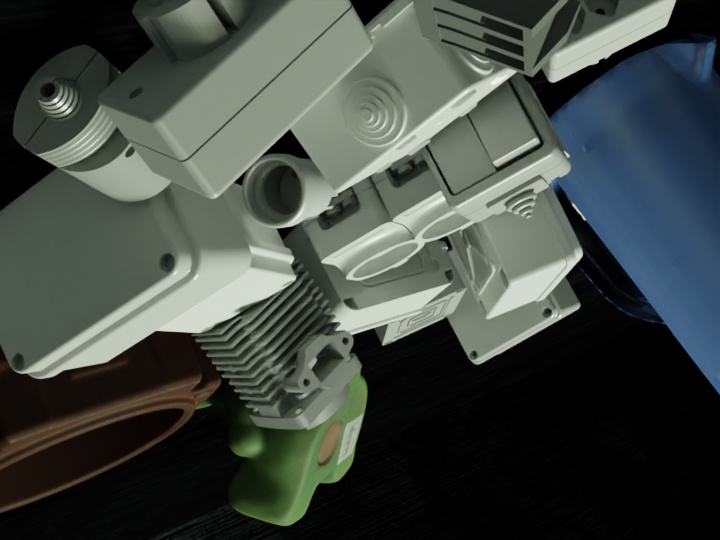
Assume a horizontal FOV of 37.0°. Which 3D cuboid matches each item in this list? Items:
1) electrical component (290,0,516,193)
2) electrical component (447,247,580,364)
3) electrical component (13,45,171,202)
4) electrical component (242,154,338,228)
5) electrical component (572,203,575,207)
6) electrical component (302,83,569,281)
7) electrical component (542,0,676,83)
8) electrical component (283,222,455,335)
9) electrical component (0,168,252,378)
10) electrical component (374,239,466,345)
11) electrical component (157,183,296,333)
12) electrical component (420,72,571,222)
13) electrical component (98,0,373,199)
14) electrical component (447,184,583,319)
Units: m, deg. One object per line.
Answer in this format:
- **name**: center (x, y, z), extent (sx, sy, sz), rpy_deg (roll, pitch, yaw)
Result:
- **electrical component**: center (0.022, -0.084, 0.483), extent (0.100, 0.048, 0.100), rpy_deg (-35, 180, 34)
- **electrical component**: center (0.132, 0.016, 1.016), extent (0.109, 0.108, 0.056), rpy_deg (-35, 167, 34)
- **electrical component**: center (-0.101, -0.056, 0.411), extent (0.043, 0.043, 0.081), rpy_deg (-27, 167, 4)
- **electrical component**: center (-0.037, -0.045, 0.597), extent (0.040, 0.040, 0.046), rpy_deg (-32, 172, 24)
- **electrical component**: center (0.187, -0.077, 0.882), extent (0.100, 0.048, 0.100), rpy_deg (-29, 167, 13)
- **electrical component**: center (0.044, -0.057, 0.654), extent (0.150, 0.061, 0.089), rpy_deg (-30, 167, 17)
- **electrical component**: center (0.114, -0.127, 0.540), extent (0.066, 0.047, 0.076), rpy_deg (-27, 167, 2)
- **electrical component**: center (0.000, 0.000, 0.760), extent (0.113, 0.078, 0.057), rpy_deg (-15, 160, -42)
- **electrical component**: center (-0.118, -0.008, 0.496), extent (0.113, 0.078, 0.057), rpy_deg (-31, 169, 23)
- **electrical component**: center (0.044, 0.018, 0.964), extent (0.078, 0.057, 0.113), rpy_deg (-24, 167, -8)
- **electrical component**: center (-0.093, -0.007, 0.594), extent (0.078, 0.057, 0.113), rpy_deg (-29, 167, 14)
- **electrical component**: center (0.064, -0.070, 0.558), extent (0.062, 0.096, 0.061), rpy_deg (-29, 167, 15)
- **electrical component**: center (-0.052, -0.082, 0.368), extent (0.083, 0.075, 0.047), rpy_deg (-46, -142, -16)
- **electrical component**: center (0.098, -0.033, 0.752), extent (0.056, 0.108, 0.108), rpy_deg (-21, 167, -8)
